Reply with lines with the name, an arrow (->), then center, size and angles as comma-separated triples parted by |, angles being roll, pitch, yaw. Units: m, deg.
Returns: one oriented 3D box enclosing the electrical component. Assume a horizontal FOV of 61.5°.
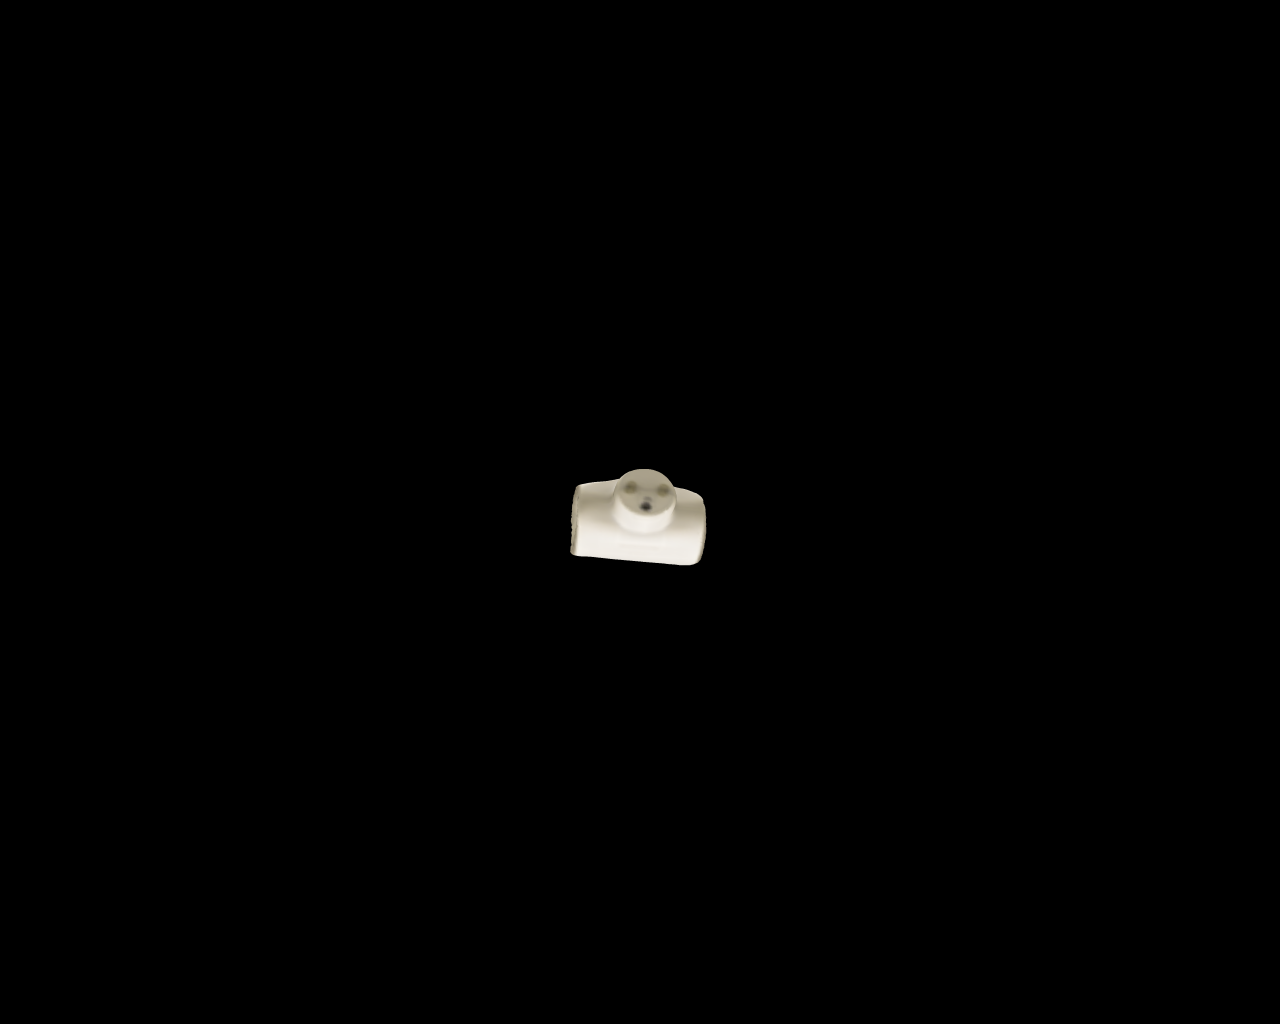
electrical component -> 0.001, -0.003, 0.650 | 0.077, 0.043, 0.079 | 5, -35, -7
